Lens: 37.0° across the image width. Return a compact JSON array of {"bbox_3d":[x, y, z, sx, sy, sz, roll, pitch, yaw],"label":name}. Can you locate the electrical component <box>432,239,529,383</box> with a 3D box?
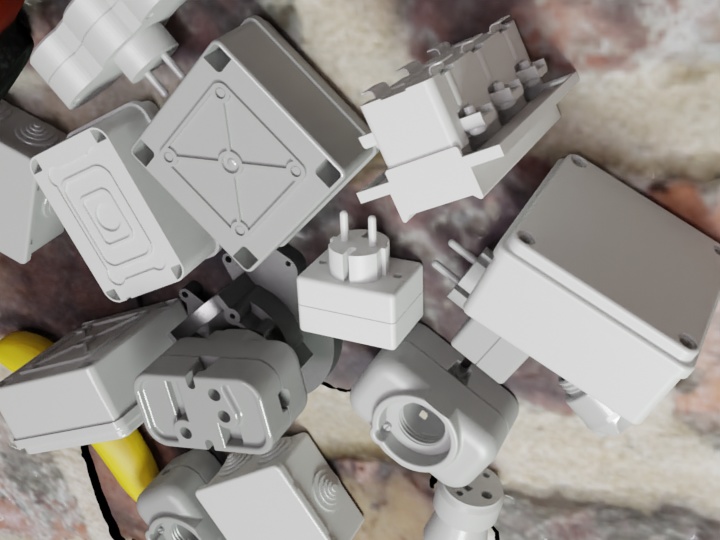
[{"bbox_3d":[0.077,0.013,0.625,0.077,0.047,0.065,39,128,3],"label":"electrical component"}]

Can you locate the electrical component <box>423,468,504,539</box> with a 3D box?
[{"bbox_3d":[0.069,0.162,0.716,0.045,0.045,0.055,22,125,15],"label":"electrical component"}]

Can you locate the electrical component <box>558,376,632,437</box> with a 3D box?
[{"bbox_3d":[0.136,0.063,0.625,0.062,0.043,0.043,48,128,-3],"label":"electrical component"}]

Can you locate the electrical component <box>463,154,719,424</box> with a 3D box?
[{"bbox_3d":[0.125,0.006,0.557,0.109,0.108,0.056,34,130,7],"label":"electrical component"}]

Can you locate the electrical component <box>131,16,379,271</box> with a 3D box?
[{"bbox_3d":[-0.063,-0.074,0.644,0.108,0.056,0.109,46,128,-3],"label":"electrical component"}]

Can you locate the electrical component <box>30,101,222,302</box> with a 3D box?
[{"bbox_3d":[-0.149,-0.045,0.705,0.078,0.057,0.113,-18,108,34],"label":"electrical component"}]

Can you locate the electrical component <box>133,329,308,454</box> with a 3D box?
[{"bbox_3d":[-0.085,0.075,0.677,0.095,0.059,0.053,0,116,28],"label":"electrical component"}]

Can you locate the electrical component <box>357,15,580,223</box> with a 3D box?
[{"bbox_3d":[0.052,-0.080,0.538,0.079,0.121,0.063,-16,106,34],"label":"electrical component"}]

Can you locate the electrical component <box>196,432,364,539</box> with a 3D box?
[{"bbox_3d":[-0.057,0.173,0.786,0.100,0.048,0.099,-24,104,36],"label":"electrical component"}]

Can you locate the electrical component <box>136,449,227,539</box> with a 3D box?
[{"bbox_3d":[-0.123,0.194,0.827,0.054,0.059,0.095,-29,101,36],"label":"electrical component"}]

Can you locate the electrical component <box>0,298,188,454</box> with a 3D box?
[{"bbox_3d":[-0.182,0.074,0.759,0.109,0.109,0.056,-14,107,33],"label":"electrical component"}]

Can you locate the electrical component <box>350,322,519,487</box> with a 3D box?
[{"bbox_3d":[0.045,0.087,0.677,0.095,0.059,0.053,38,128,3],"label":"electrical component"}]

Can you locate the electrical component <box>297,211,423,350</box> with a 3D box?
[{"bbox_3d":[0.000,0.000,0.659,0.066,0.047,0.076,11,120,23],"label":"electrical component"}]

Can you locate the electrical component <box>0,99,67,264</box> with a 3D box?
[{"bbox_3d":[-0.250,-0.067,0.751,0.100,0.048,0.099,28,127,11],"label":"electrical component"}]

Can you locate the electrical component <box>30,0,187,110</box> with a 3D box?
[{"bbox_3d":[-0.135,-0.138,0.647,0.138,0.052,0.073,-36,97,37],"label":"electrical component"}]
